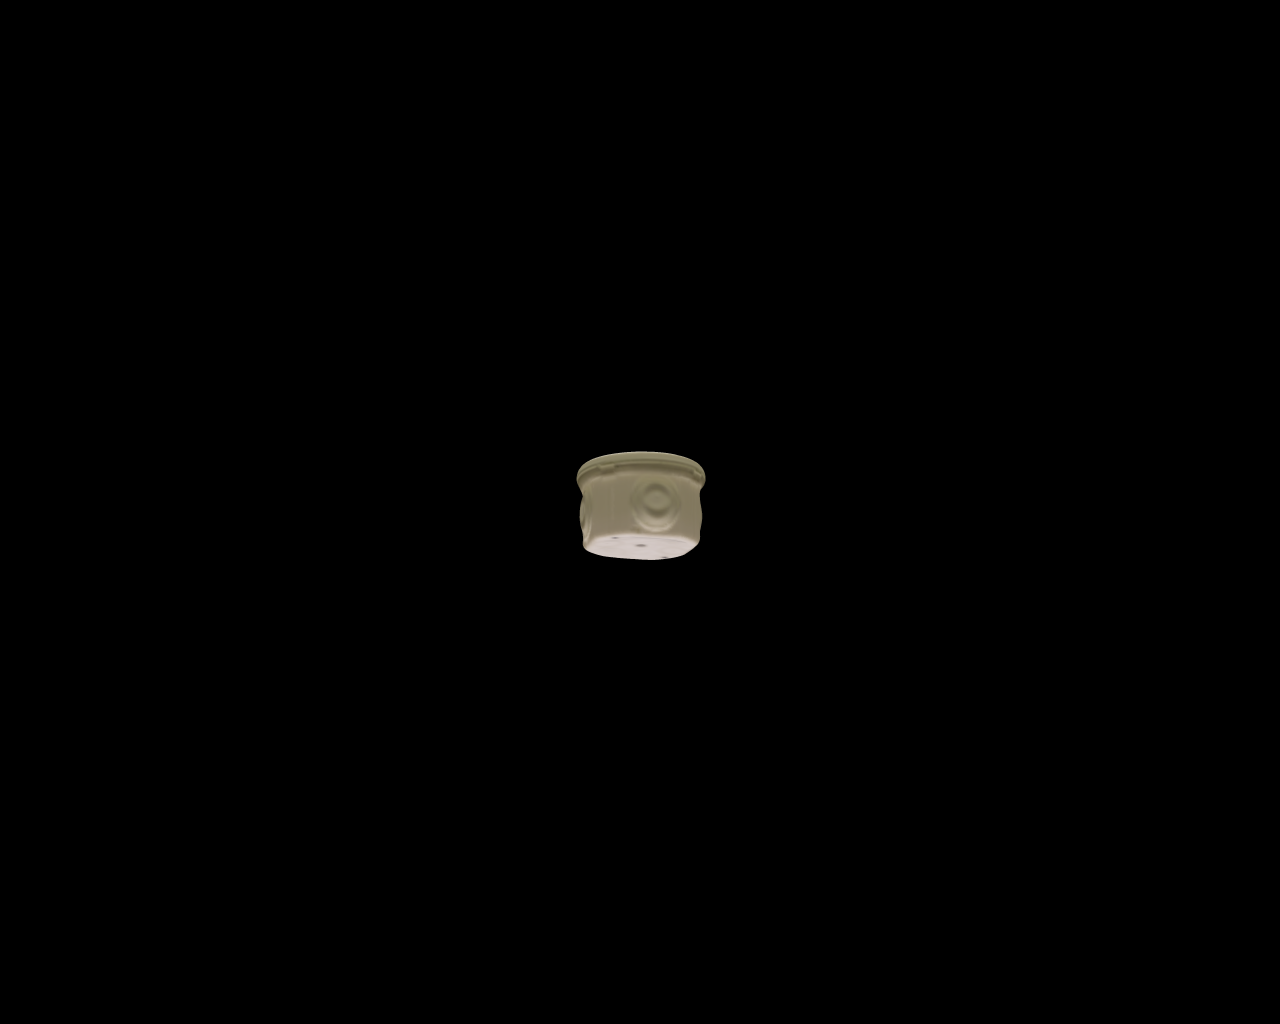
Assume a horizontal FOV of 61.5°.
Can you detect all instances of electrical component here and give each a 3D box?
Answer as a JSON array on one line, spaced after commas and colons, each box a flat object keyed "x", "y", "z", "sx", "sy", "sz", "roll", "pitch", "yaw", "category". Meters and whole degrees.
[{"x": 0.001, "y": -0.003, "z": 0.650, "sx": 0.080, "sy": 0.051, "sz": 0.080, "roll": 0, "pitch": -15, "yaw": 0, "category": "electrical component"}]
